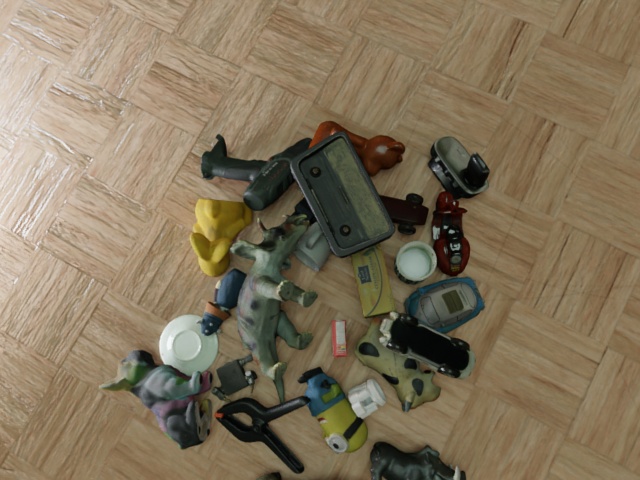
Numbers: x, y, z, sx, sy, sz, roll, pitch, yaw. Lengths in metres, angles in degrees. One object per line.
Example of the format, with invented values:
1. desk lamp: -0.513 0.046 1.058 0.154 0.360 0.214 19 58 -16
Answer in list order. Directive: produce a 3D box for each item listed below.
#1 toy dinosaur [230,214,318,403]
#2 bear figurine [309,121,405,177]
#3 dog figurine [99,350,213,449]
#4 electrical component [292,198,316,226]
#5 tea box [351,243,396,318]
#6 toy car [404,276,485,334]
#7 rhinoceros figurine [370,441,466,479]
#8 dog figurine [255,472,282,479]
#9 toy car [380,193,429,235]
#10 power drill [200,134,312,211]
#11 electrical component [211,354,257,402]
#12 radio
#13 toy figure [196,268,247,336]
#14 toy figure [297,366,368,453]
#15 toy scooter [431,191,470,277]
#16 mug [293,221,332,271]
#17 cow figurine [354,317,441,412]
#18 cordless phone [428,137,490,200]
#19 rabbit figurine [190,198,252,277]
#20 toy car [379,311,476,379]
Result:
1. toy dinosaur: -0.113 0.144 1.097 0.192 0.131 0.404 28 113 40
2. bear figurine: 0.078 -0.180 1.168 0.196 0.120 0.132 22 85 3
3. dog figurine: -0.338 0.325 1.107 0.219 0.108 0.191 0 82 9
4. electrical component: -0.027 -0.060 1.171 0.048 0.074 0.119 38 80 11
5. tea box: 0.107 0.074 1.123 0.068 0.098 0.169 -11 80 3
6. toy car: 0.259 0.134 1.096 0.162 0.103 0.109 -21 79 2
7. rhinoceros figurine: 0.189 0.457 1.058 0.190 0.073 0.112 15 70 9
8. dog figurine: -0.027 0.499 1.058 0.191 0.121 0.172 35 49 27
9. toy car: 0.133 -0.068 1.171 0.202 0.053 0.089 12 70 11
10. power drill: -0.142 -0.168 1.186 0.207 0.085 0.232 20 53 10
11. electrical component: -0.179 0.293 1.128 0.102 0.045 0.078 -20 79 0
12. radio: 0.042 -0.084 1.064 0.131 0.073 0.229 -27 82 0
13. toy figure: -0.207 0.136 1.156 0.064 0.057 0.154 32 88 15
14. toy figure: 0.027 0.341 1.085 0.089 0.082 0.180 -27 74 -8
15. toy scooter: 0.271 -0.019 1.108 0.075 0.135 0.184 -4 80 3
16. mug: -0.002 -0.003 1.146 0.081 0.109 0.107 33 70 17
17. cow figurine: 0.158 0.260 1.089 0.195 0.085 0.127 33 77 7
18. cordless phone: 0.292 -0.163 1.110 0.089 0.184 0.146 -32 78 2
19. rabbit figurine: -0.216 -0.001 1.150 0.122 0.162 0.173 9 97 -6
20. toy car: 0.208 0.205 1.043 0.202 0.056 0.073 26 76 -6
